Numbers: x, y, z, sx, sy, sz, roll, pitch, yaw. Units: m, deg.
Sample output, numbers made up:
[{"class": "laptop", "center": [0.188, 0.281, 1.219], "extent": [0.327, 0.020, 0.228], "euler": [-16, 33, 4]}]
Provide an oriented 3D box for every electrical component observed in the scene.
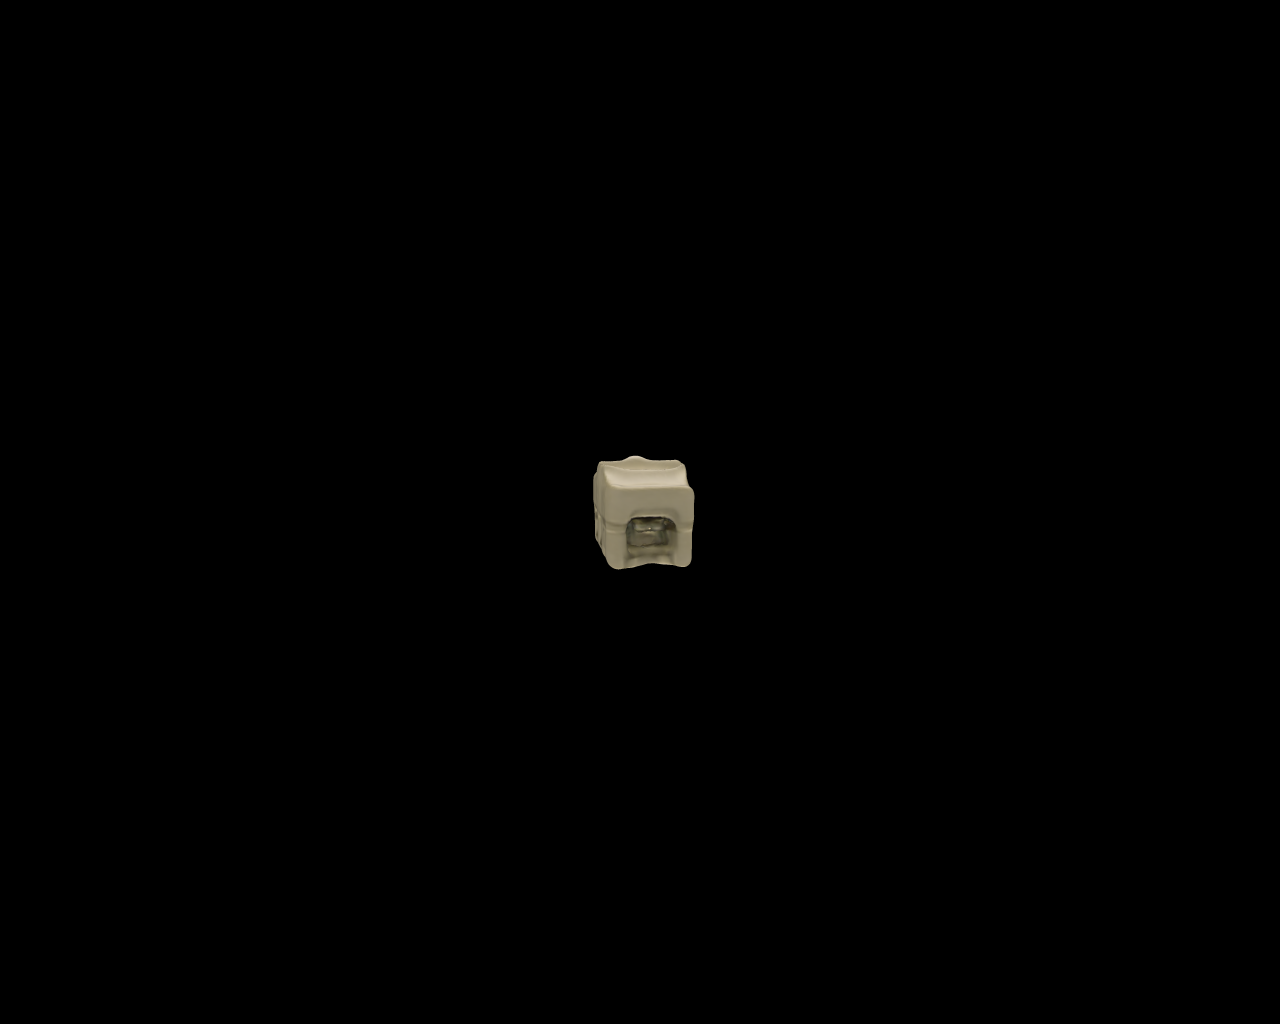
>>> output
[{"class": "electrical component", "center": [0.001, -0.003, 0.650], "extent": [0.050, 0.055, 0.089], "euler": [-1, 9, -7]}]
